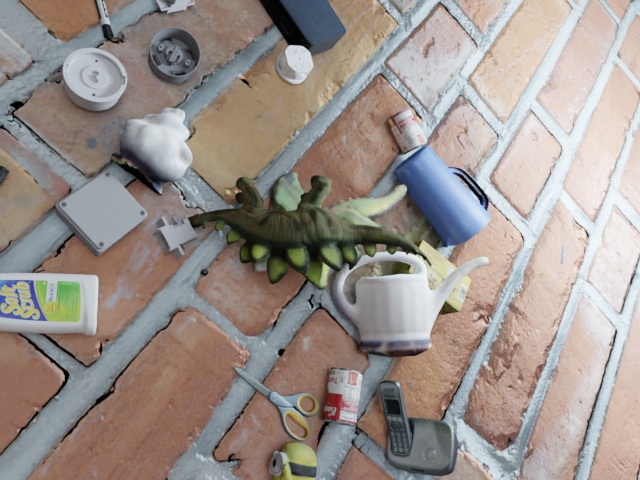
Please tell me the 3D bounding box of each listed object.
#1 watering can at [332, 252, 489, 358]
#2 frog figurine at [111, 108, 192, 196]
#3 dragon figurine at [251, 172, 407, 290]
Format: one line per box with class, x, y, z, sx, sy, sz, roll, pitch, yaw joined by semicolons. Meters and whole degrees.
watering can;0.200;0.135;1.108;0.348;0.103;0.226;-2;81;-1
frog figurine;-0.296;-0.185;0.965;0.137;0.121;0.161;31;73;3
dragon figurine;0.003;-0.056;1.107;0.242;0.120;0.418;42;58;-3
